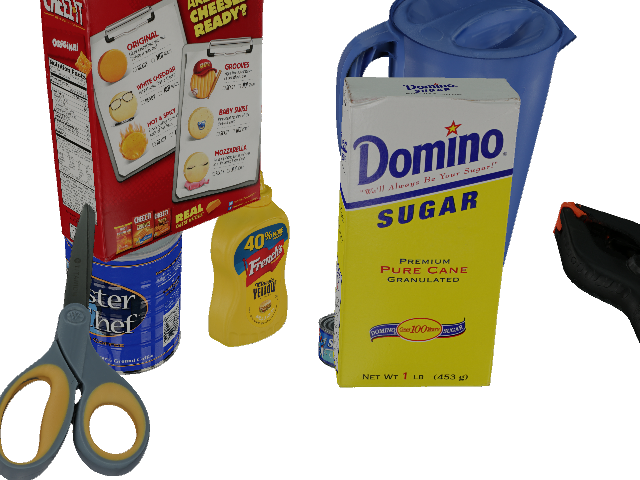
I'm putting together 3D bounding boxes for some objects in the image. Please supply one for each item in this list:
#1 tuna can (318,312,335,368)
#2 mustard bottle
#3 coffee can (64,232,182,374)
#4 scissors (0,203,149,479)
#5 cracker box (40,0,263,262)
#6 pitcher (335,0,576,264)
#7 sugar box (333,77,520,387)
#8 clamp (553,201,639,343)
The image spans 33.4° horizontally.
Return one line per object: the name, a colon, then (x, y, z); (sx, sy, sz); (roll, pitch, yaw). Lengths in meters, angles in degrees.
tuna can: (0.040, 0.089, 0.936); (0.086, 0.034, 0.086); (2, 11, -1)
mustard bottle: (-0.075, 0.014, 1.149); (0.096, 0.192, 0.058); (-20, 33, -41)
coffee can: (-0.174, 0.034, 0.952); (0.102, 0.140, 0.103); (4, 38, -4)
scissors: (-0.131, 0.061, 0.640); (0.096, 0.201, 0.016); (19, -44, -3)
cracker box: (-0.125, -0.112, 0.818); (0.072, 0.214, 0.163); (26, 36, 37)
pitcher: (0.103, -0.078, 0.877); (0.149, 0.243, 0.144); (21, 41, 23)
sugar box: (0.056, -0.002, 0.603); (0.093, 0.176, 0.048); (-1, 26, -4)
clamp: (0.232, 0.030, 0.728); (0.120, 0.039, 0.172); (-7, 43, -28)
